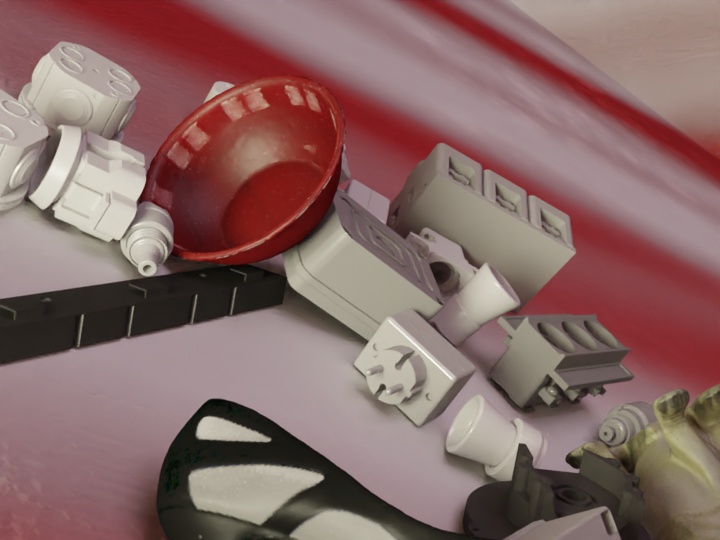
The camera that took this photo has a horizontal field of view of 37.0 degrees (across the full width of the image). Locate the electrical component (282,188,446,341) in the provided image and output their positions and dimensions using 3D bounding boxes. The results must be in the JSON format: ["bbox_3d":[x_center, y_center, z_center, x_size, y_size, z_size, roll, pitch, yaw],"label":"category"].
[{"bbox_3d":[0.000,0.000,0.794,0.113,0.057,0.078,36,20,-31],"label":"electrical component"}]

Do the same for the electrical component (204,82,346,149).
[{"bbox_3d":[-0.071,-0.136,0.967,0.138,0.073,0.052,20,27,-31],"label":"electrical component"}]

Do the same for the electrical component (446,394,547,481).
[{"bbox_3d":[0.093,0.117,0.733,0.055,0.045,0.045,32,23,-8],"label":"electrical component"}]

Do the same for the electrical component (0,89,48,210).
[{"bbox_3d":[-0.237,-0.077,0.660,0.080,0.051,0.080,29,24,-14],"label":"electrical component"}]

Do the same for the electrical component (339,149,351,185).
[{"bbox_3d":[-0.054,-0.092,0.883,0.052,0.074,0.138,61,6,-19],"label":"electrical component"}]

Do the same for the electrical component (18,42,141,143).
[{"bbox_3d":[-0.206,-0.127,0.797,0.080,0.051,0.080,29,24,-14],"label":"electrical component"}]

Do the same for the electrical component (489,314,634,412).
[{"bbox_3d":[0.164,0.075,0.886,0.121,0.063,0.078,1,39,-52],"label":"electrical component"}]

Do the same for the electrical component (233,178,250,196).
[{"bbox_3d":[-0.091,-0.065,0.844,0.043,0.043,0.062,19,26,-33],"label":"electrical component"}]

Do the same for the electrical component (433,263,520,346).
[{"bbox_3d":[0.091,0.031,0.871,0.044,0.065,0.044,47,14,-16],"label":"electrical component"}]

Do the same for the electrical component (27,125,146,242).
[{"bbox_3d":[-0.177,-0.058,0.696,0.057,0.058,0.078,25,25,-27],"label":"electrical component"}]

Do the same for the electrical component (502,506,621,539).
[{"bbox_3d":[0.103,0.187,0.544,0.109,0.056,0.108,-5,73,-56],"label":"electrical component"}]

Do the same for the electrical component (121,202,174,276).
[{"bbox_3d":[-0.138,-0.017,0.695,0.035,0.035,0.061,24,25,-24],"label":"electrical component"}]

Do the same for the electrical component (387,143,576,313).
[{"bbox_3d":[0.110,-0.040,0.992,0.150,0.089,0.061,28,36,-15],"label":"electrical component"}]

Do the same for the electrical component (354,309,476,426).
[{"bbox_3d":[0.030,0.070,0.737,0.066,0.047,0.077,43,24,18],"label":"electrical component"}]

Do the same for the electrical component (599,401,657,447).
[{"bbox_3d":[0.219,0.130,0.882,0.078,0.040,0.040,1,40,-52],"label":"electrical component"}]

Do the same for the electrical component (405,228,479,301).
[{"bbox_3d":[0.065,-0.002,0.933,0.081,0.042,0.063,29,20,-15],"label":"electrical component"}]

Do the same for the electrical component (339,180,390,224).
[{"bbox_3d":[-0.020,-0.049,0.904,0.077,0.047,0.065,30,21,-7],"label":"electrical component"}]
